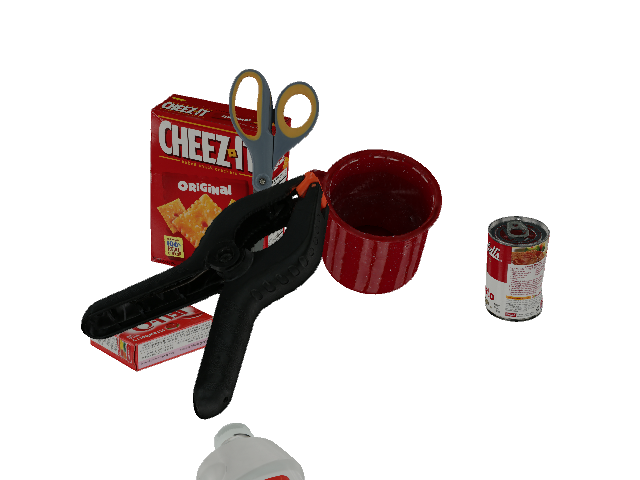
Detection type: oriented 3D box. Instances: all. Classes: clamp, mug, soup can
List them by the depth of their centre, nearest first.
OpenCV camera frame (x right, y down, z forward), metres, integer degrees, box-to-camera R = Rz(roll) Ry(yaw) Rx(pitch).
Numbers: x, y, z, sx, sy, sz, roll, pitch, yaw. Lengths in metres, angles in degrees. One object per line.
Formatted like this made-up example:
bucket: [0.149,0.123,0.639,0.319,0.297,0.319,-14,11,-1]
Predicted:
clamp: [-0.050,0.029,0.643,0.120,0.171,0.039,40,-16,33]
mug: [0.033,-0.016,0.846,0.117,0.093,0.081,25,-36,14]
soup can: [0.223,0.032,1.213,0.068,0.102,0.068,-2,29,1]

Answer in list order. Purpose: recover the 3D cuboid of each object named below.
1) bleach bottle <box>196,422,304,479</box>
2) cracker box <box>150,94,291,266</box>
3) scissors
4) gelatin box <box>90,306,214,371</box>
bleach bottle: [-0.043,0.215,0.718,0.102,0.068,0.251,-11,32,-11]
cracker box: [-0.129,-0.060,1.340,0.164,0.214,0.072,13,29,16]
scissors: [-0.039,-0.068,1.031,0.096,0.202,0.016,-11,3,-6]
gelatin box: [-0.150,0.080,0.953,0.089,0.030,0.073,-18,27,-40]
